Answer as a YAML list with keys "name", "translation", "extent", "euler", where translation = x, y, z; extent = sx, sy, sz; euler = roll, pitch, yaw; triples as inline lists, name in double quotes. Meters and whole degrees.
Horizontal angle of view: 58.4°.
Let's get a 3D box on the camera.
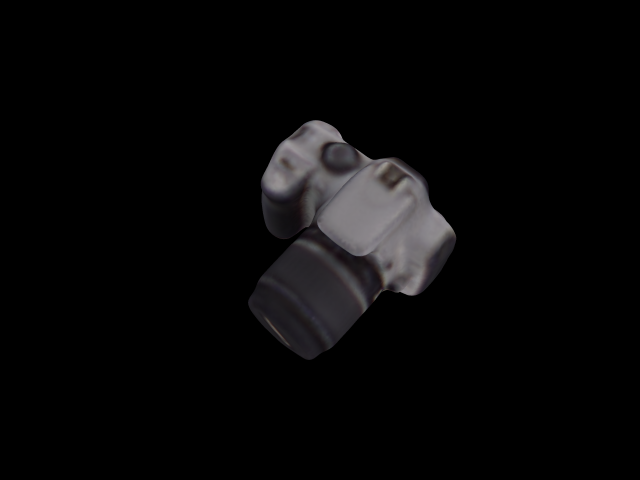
- name: "camera"
  translation: [0.004, 0.001, 0.400]
  extent: [0.143, 0.101, 0.137]
  euler: [38, 71, 16]
